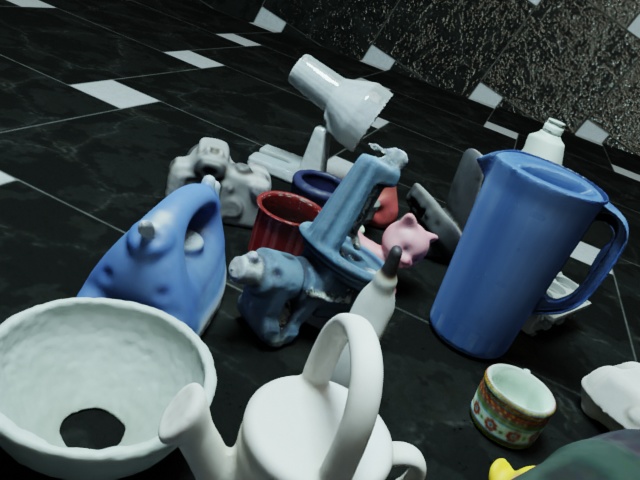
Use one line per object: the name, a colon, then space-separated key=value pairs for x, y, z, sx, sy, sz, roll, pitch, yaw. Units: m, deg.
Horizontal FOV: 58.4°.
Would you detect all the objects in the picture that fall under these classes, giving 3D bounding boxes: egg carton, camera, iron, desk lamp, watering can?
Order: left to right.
iron: x=-0.146 y=-0.001 z=0.600 sx=0.118 sy=0.141 sz=0.258 roll=20 pitch=26 yaw=1
camera: x=-0.146 y=-0.098 z=0.833 sx=0.143 sy=0.101 sz=0.136 roll=11 pitch=27 yaw=-16
watering can: x=-0.011 y=0.135 z=0.369 sx=0.173 sy=0.194 sz=0.100 roll=1 pitch=31 yaw=-33
desk lamp: x=0.001 y=-0.200 z=1.002 sx=0.203 sy=0.213 sz=0.118 roll=22 pitch=26 yaw=5
egg carton: x=0.371 y=0.202 z=0.642 sx=0.107 sy=0.069 sz=0.150 roll=1 pitch=32 yaw=-33

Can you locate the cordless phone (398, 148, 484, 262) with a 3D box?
cordless phone: x=0.207 y=-0.071 z=0.926 sx=0.094 sy=0.185 sz=0.147 roll=7 pitch=29 yaw=-24

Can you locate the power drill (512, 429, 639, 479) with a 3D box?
power drill: x=0.114 y=0.196 z=0.320 sx=0.230 sy=0.208 sz=0.075 roll=-1 pitch=32 yaw=-35

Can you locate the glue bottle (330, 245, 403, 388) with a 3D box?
glue bottle: x=0.044 y=0.079 z=0.538 sx=0.037 sy=0.173 sz=0.078 roll=25 pitch=27 yaw=13

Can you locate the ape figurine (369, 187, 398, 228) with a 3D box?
ape figurine: x=0.101 y=-0.071 z=0.961 sx=0.076 sy=0.092 sz=0.078 roll=36 pitch=30 yaw=30

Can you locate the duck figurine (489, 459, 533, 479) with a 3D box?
duck figurine: x=0.164 y=0.220 z=0.446 sx=0.078 sy=0.086 sz=0.104 roll=-6 pitch=36 yaw=-41

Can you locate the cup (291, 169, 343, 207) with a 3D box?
cup: x=0.006 y=-0.040 z=0.832 sx=0.118 sy=0.095 sz=0.091 roll=14 pitch=27 yaw=-12

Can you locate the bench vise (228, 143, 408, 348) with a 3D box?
bench vise: x=0.015 y=0.008 z=0.603 sx=0.121 sy=0.220 sz=0.208 roll=32 pitch=29 yaw=24

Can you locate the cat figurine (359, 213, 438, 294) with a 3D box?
cat figurine: x=0.090 y=0.007 z=0.771 sx=0.128 sy=0.118 sz=0.067 roll=19 pitch=26 yaw=0

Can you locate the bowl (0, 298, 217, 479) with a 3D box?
bowl: x=-0.166 y=0.119 z=0.429 sx=0.167 sy=0.075 sz=0.167 roll=16 pitch=26 yaw=-8
